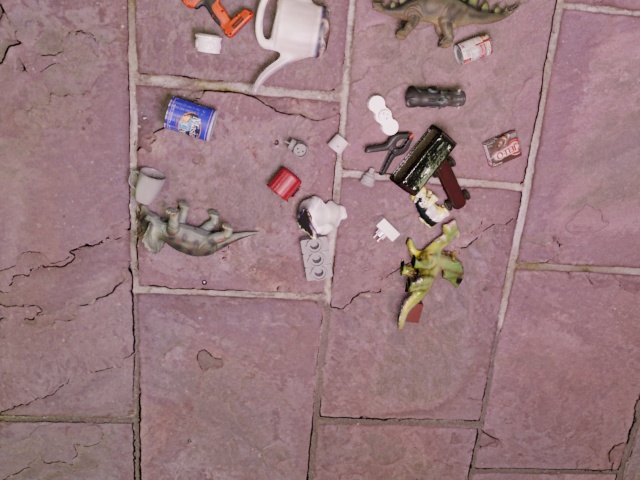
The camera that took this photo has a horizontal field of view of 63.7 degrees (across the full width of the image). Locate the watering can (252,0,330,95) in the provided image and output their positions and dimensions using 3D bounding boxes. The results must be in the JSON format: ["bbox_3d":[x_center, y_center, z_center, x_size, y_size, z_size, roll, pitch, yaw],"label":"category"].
[{"bbox_3d":[-0.088,-0.598,1.554,0.224,0.105,0.344,9,104,-8],"label":"watering can"}]

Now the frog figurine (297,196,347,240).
[{"bbox_3d":[0.005,-0.087,1.728,0.161,0.122,0.136,-31,101,-33],"label":"frog figurine"}]

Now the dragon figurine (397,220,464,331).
[{"bbox_3d":[0.403,0.123,1.806,0.243,0.123,0.407,6,101,-16],"label":"dragon figurine"}]
